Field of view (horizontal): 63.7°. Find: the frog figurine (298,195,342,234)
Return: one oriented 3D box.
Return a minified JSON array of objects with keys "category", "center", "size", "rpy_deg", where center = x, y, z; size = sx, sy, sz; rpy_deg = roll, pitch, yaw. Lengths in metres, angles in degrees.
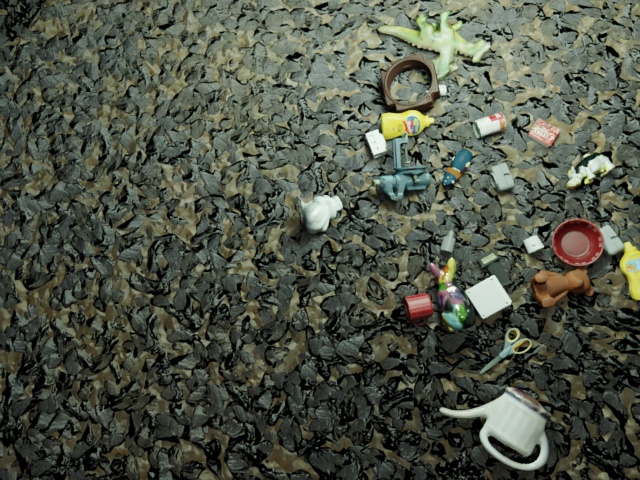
[{"category":"frog figurine","center":[0.006,-0.093,1.850],"size":[0.159,0.124,0.135],"rpy_deg":[-8,111,-5]}]

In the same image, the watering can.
[{"category":"watering can","center":[0.579,0.570,1.642],"size":[0.349,0.103,0.226],"rpy_deg":[33,82,12]}]

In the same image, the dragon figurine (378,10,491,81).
[{"category":"dragon figurine","center":[0.432,-0.727,1.961],"size":[0.410,0.122,0.244],"rpy_deg":[-4,86,14]}]
